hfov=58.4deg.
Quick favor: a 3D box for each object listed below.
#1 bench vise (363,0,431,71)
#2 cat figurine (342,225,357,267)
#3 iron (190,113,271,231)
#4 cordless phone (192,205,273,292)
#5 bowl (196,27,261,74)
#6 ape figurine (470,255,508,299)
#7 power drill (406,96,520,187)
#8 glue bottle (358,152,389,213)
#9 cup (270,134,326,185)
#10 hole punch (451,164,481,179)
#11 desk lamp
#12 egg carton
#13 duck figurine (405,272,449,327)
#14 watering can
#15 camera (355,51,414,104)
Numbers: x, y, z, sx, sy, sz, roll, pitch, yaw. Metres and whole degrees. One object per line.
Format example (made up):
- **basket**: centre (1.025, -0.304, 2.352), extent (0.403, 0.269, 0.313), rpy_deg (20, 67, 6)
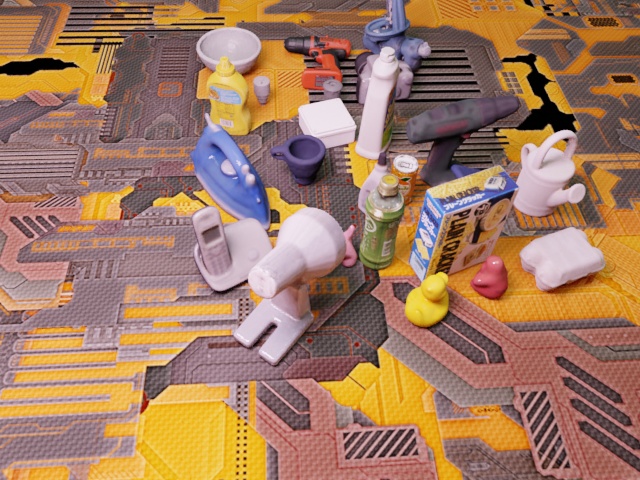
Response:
- **bench vise**: centre (0.210, -0.559, 1.485), extent (0.207, 0.220, 0.122), rpy_deg (24, 55, 16)
- **cat figurine**: centre (0.010, 0.004, 1.096), extent (0.128, 0.118, 0.067), rpy_deg (-14, 54, -13)
- **iron**: centre (-0.176, -0.147, 1.191), extent (0.119, 0.141, 0.257), rpy_deg (-28, 58, -22)
- **cordless phone**: centre (-0.163, -0.004, 1.051), extent (0.148, 0.185, 0.094), rpy_deg (-32, 59, -24)
- **bowl**: centre (-0.234, -0.478, 1.493), extent (0.167, 0.075, 0.167), rpy_deg (1, 52, -1)
- **ape figurine**: centre (0.324, 0.063, 1.080), extent (0.078, 0.092, 0.076), rpy_deg (-17, 54, -15)
- **power drill**: centre (0.291, -0.211, 1.221), extent (0.230, 0.208, 0.075), rpy_deg (-8, 52, -9)
- **glue bottle**: centre (0.119, -0.110, 1.156), extent (0.037, 0.173, 0.078), rpy_deg (-36, 61, -26)
- **cup**: centre (-0.047, -0.166, 1.242), extent (0.118, 0.095, 0.091), rpy_deg (0, 52, -2)
- **hole punch**: centre (0.329, -0.109, 1.216), extent (0.101, 0.091, 0.108), rpy_deg (-13, 53, -12)
- **desk lamp**: centre (-0.052, 0.074, 0.977), extent (0.117, 0.214, 0.203), rpy_deg (28, 56, 19)
- **egg carton**: centre (0.473, 0.037, 1.121), extent (0.150, 0.069, 0.107), rpy_deg (-18, 55, -16)
- **duck figurine**: centre (0.201, 0.103, 1.047), extent (0.077, 0.086, 0.105), rpy_deg (32, 57, 21)
- **watering can**: centre (0.478, -0.142, 1.183), extent (0.101, 0.194, 0.172), rpy_deg (-35, 61, -26)
- **camera**: centre (0.151, -0.428, 1.454), extent (0.143, 0.101, 0.136), rpy_deg (-11, 53, -11)
